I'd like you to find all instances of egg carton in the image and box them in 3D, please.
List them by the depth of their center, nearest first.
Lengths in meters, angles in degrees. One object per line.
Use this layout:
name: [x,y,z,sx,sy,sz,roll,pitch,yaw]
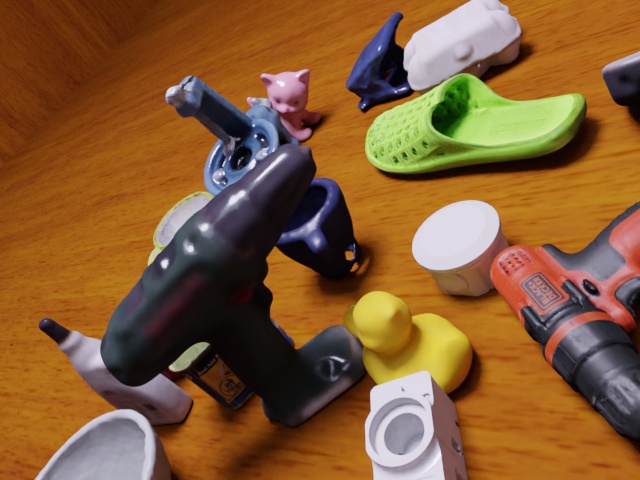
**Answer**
egg carton: [0.181,-0.248,0.744,0.150,0.070,0.107,-26,36,19]

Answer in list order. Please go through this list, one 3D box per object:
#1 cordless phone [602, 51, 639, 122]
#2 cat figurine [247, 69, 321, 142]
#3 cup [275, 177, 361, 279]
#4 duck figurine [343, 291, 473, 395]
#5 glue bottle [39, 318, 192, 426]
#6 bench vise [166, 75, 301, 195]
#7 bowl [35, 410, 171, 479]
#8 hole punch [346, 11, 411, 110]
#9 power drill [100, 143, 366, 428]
cordless phone: [0.297,-0.189,0.460,0.147,0.186,0.094,-19,39,27]
cat figurine: [-0.059,-0.213,0.887,0.127,0.118,0.067,-4,47,41]
cup: [0.005,0.002,0.594,0.091,0.095,0.117,-36,34,5]
duck figurine: [0.064,0.077,0.459,0.104,0.086,0.077,5,53,46]
glue bottle: [-0.211,0.131,0.577,0.078,0.174,0.037,-14,41,33]
bench vise: [-0.117,-0.138,0.761,0.121,0.220,0.207,-31,34,12]
bowl: [-0.191,0.245,0.515,0.167,0.075,0.167,-25,36,20]
hole punch: [0.084,-0.260,0.830,0.100,0.091,0.109,-8,44,38]
power drill: [-0.052,0.058,0.480,0.229,0.209,0.075,-38,34,2]
